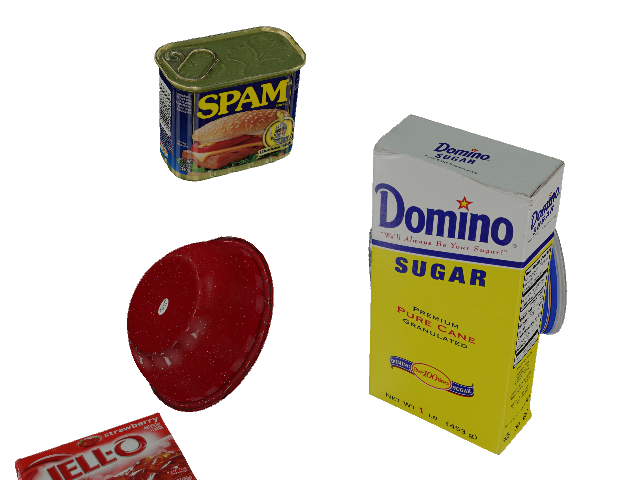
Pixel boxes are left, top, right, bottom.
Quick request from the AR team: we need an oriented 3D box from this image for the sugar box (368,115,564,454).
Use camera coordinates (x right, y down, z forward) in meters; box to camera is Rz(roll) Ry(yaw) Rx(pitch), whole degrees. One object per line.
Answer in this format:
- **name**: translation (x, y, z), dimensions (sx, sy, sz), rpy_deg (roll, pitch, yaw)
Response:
- **sugar box**: translation (0.074, 0.027, 0.585), dimensions (0.093, 0.176, 0.048), rpy_deg (21, 43, 29)

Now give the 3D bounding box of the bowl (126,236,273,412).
- **bowl**: translation (-0.117, 0.064, 0.922), dimensions (0.162, 0.162, 0.055), rpy_deg (0, -20, 44)

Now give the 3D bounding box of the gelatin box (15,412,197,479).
- **gelatin box**: translation (-0.120, 0.138, 0.599), dimensions (0.089, 0.030, 0.073), rpy_deg (-16, 28, -20)

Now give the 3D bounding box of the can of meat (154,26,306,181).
- **can of meat**: translation (-0.065, -0.096, 0.758), dimensions (0.102, 0.084, 0.057), rpy_deg (-15, 47, -23)

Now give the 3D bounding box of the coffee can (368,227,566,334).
- **coffee can**: translation (0.116, 0.032, 0.867), dimensions (0.140, 0.103, 0.103), rpy_deg (-6, 0, -4)
